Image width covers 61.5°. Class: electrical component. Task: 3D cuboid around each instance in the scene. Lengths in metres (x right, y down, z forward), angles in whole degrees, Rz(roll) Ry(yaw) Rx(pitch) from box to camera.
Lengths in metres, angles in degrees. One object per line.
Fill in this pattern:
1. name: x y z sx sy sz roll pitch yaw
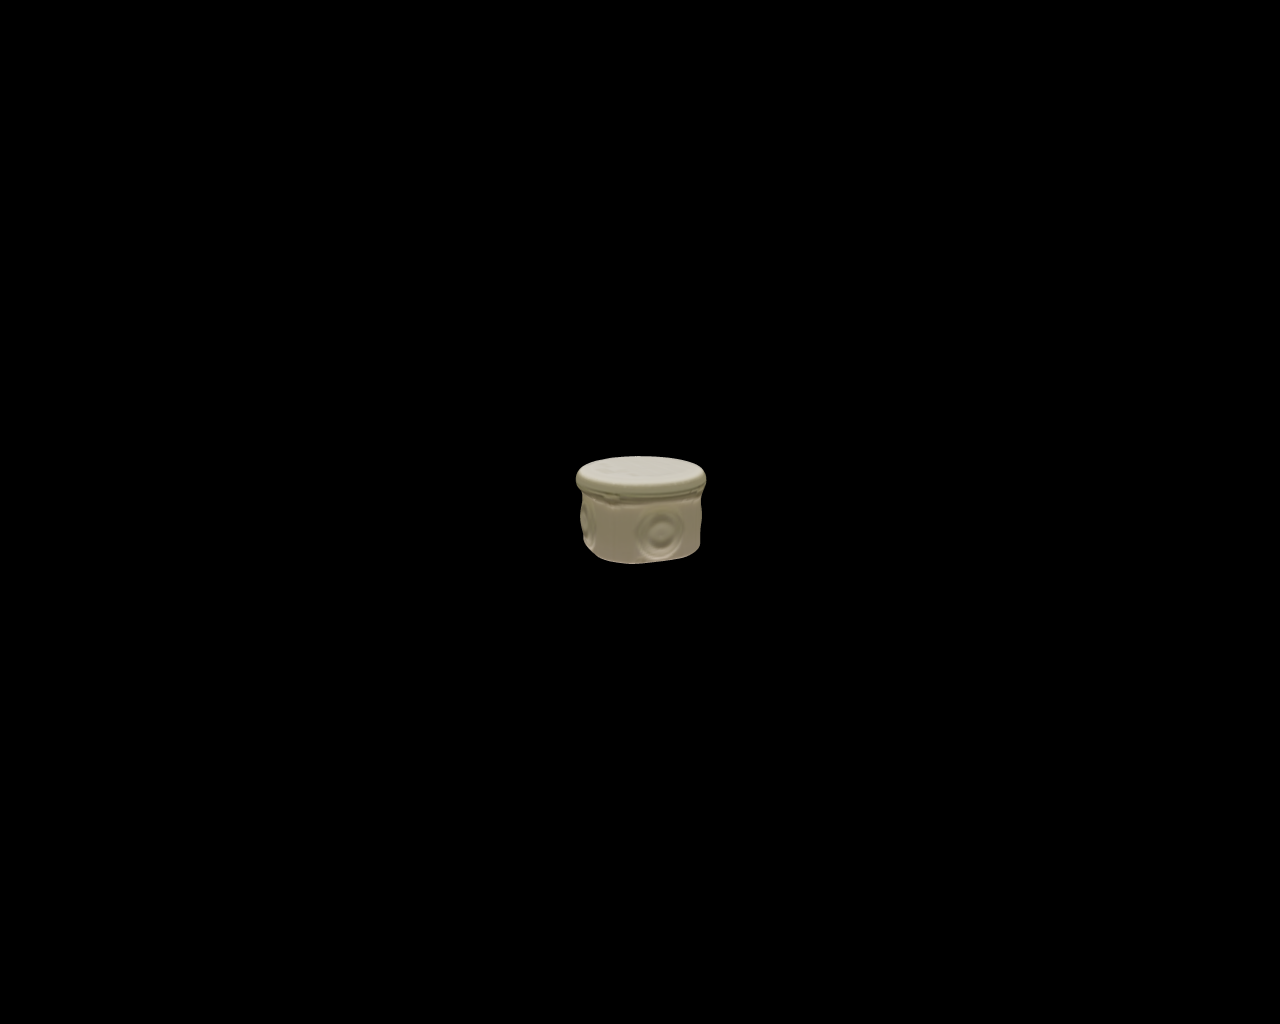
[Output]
1. electrical component: 0.001 -0.003 0.650 0.080 0.051 0.080 0 15 0
